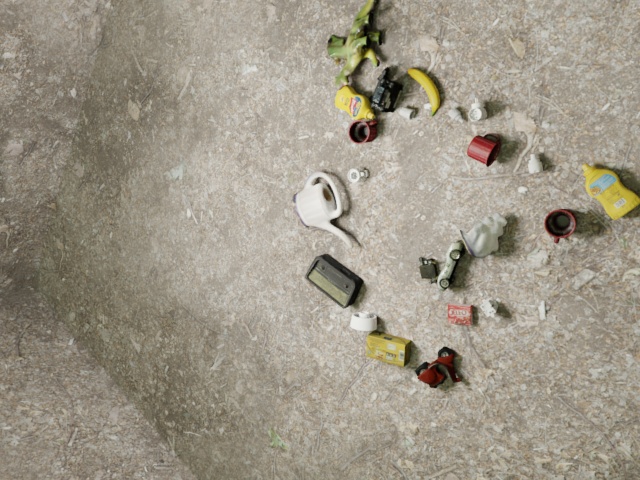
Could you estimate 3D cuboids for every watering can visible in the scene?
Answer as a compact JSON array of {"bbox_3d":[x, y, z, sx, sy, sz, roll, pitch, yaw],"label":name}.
[{"bbox_3d":[0.006,-0.107,2.131,0.222,0.105,0.349,-20,86,34],"label":"watering can"}]

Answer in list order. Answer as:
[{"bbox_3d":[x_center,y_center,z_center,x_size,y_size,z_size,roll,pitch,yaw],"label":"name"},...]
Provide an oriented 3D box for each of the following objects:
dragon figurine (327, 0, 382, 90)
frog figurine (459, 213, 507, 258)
[{"bbox_3d":[0.116,-0.772,1.974,0.242,0.122,0.412,1,83,38],"label":"dragon figurine"},{"bbox_3d":[0.581,-0.013,1.784,0.158,0.125,0.135,-28,116,23],"label":"frog figurine"}]
